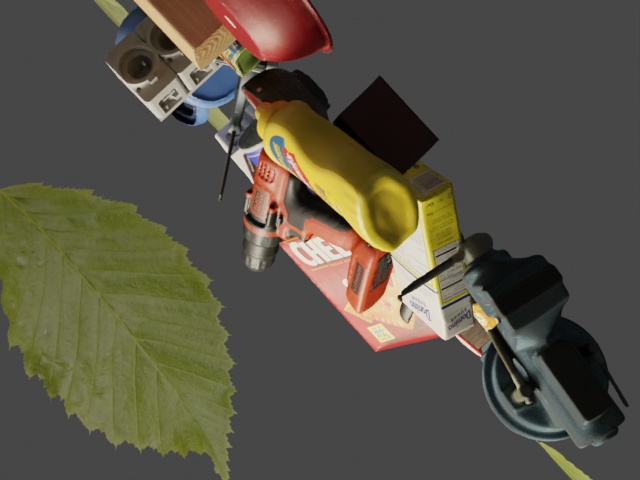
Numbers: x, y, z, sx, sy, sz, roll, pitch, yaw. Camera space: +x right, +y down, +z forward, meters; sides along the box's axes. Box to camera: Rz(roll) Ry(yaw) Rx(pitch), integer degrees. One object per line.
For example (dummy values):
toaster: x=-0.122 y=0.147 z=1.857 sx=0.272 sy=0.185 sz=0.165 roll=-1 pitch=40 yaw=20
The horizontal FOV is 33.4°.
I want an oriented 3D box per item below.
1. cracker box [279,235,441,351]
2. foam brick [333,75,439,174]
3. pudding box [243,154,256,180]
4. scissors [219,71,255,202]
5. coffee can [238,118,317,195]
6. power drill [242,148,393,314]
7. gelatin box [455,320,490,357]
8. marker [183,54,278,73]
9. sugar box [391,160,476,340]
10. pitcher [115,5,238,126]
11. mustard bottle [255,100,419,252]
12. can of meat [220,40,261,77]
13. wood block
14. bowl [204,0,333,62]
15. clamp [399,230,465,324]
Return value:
cracker box: x=0.076 y=0.033 z=1.286 sx=0.164 sy=0.072 sz=0.213 roll=-18 pitch=124 yaw=41
foam brick: x=0.057 y=-0.095 z=0.932 sx=0.078 sy=0.051 sz=0.053 roll=47 pitch=175 yaw=-3
pudding box: x=-0.053 y=-0.074 z=1.424 sx=0.090 sy=0.039 sz=0.113 roll=68 pitch=-162 yaw=11
scissors: x=-0.099 y=-0.155 z=1.302 sx=0.016 sy=0.201 sz=0.096 roll=12 pitch=157 yaw=-10
coffee can: x=-0.019 y=-0.099 z=1.332 sx=0.140 sy=0.103 sz=0.103 roll=48 pitch=176 yaw=-23
power drill: x=-0.008 y=0.001 z=1.199 sx=0.188 sy=0.057 sz=0.185 roll=33 pitch=136 yaw=20
gelatin box: x=0.205 y=0.105 z=1.212 sx=0.030 sy=0.073 sz=0.089 roll=48 pitch=175 yaw=-41
marker: x=-0.107 y=-0.214 z=1.252 sx=0.120 sy=0.020 sz=0.020 roll=8 pitch=-164 yaw=-26
sugar box: x=0.106 y=0.006 z=1.076 sx=0.093 sy=0.048 sz=0.176 roll=44 pitch=157 yaw=51
pitcher: x=-0.187 y=-0.245 z=1.484 sx=0.149 sy=0.145 sz=0.243 roll=31 pitch=-178 yaw=-30
mustard bottle: x=0.003 y=-0.071 z=0.929 sx=0.192 sy=0.058 sz=0.096 roll=42 pitch=173 yaw=39
can of meat: x=-0.102 y=-0.234 z=1.188 sx=0.084 sy=0.057 sz=0.102 roll=44 pitch=180 yaw=4
wood block: x=-0.163 y=-0.285 z=1.094 sx=0.206 sy=0.091 sz=0.090 roll=46 pitch=177 yaw=2
bowl: x=-0.062 y=-0.215 z=0.969 sx=0.162 sy=0.055 sz=0.162 roll=47 pitch=177 yaw=3
clamp: x=0.121 y=0.032 z=1.188 sx=0.171 sy=0.120 sz=0.039 roll=62 pitch=-151 yaw=-26
